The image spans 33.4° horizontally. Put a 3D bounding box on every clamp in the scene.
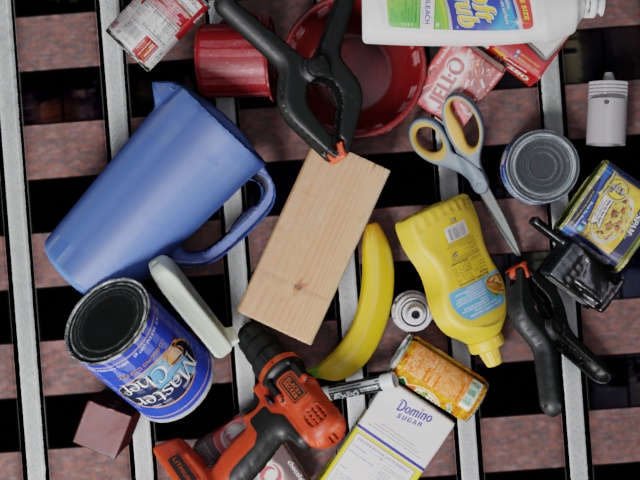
[{"bbox_3d":[-0.019,-0.182,1.124,0.164,0.036,0.210,-8,83,-19],"label":"clamp"},{"bbox_3d":[0.249,0.110,1.181,0.039,0.120,0.171,-36,86,41],"label":"clamp"}]

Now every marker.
[{"bbox_3d":[0.029,0.168,1.198,0.121,0.020,0.020,-15,90,24],"label":"marker"}]

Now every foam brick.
[{"bbox_3d":[-0.235,0.204,1.193,0.053,0.078,0.051,22,92,0],"label":"foam brick"}]

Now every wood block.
[{"bbox_3d":[-0.008,0.001,1.180,0.091,0.090,0.206,25,89,-1],"label":"wood block"}]

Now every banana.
[{"bbox_3d":[0.046,0.081,1.203,0.069,0.037,0.198,25,89,-22],"label":"banana"}]

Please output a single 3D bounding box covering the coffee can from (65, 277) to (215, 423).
[{"bbox_3d":[-0.190,0.119,1.139,0.103,0.140,0.103,-15,51,19],"label":"coffee can"}]

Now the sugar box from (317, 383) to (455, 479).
[{"bbox_3d":[0.065,0.252,1.207,0.093,0.048,0.176,35,87,1],"label":"sugar box"}]

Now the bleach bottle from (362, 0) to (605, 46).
[{"bbox_3d":[0.169,-0.256,1.119,0.251,0.068,0.102,0,98,3],"label":"bleach bottle"}]

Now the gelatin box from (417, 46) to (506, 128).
[{"bbox_3d":[0.152,-0.176,1.193,0.073,0.030,0.089,36,117,-1],"label":"gelatin box"}]

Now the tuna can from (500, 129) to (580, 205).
[{"bbox_3d":[0.249,-0.083,1.207,0.086,0.034,0.086,0,90,1],"label":"tuna can"}]

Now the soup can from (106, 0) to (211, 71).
[{"bbox_3d":[-0.181,-0.248,1.194,0.068,0.068,0.102,44,91,0],"label":"soup can"}]

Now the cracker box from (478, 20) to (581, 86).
[{"bbox_3d":[0.234,-0.306,1.187,0.164,0.072,0.214,35,90,0],"label":"cracker box"}]

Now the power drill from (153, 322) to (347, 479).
[{"bbox_3d":[-0.087,0.196,1.160,0.187,0.057,0.185,-41,51,-3],"label":"power drill"}]

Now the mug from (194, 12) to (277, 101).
[{"bbox_3d":[-0.092,-0.210,1.190,0.081,0.093,0.117,-1,60,5],"label":"mug"}]

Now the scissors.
[{"bbox_3d":[0.161,-0.068,1.210,0.096,0.016,0.202,-7,110,25],"label":"scissors"}]

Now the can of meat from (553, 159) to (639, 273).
[{"bbox_3d":[0.324,-0.028,1.196,0.084,0.057,0.102,35,90,2],"label":"can of meat"}]

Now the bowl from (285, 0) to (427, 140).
[{"bbox_3d":[0.037,-0.191,1.198,0.162,0.055,0.162,0,91,1],"label":"bowl"}]

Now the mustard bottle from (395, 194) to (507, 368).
[{"bbox_3d":[0.159,0.051,1.189,0.096,0.058,0.191,-24,91,-35],"label":"mustard bottle"}]

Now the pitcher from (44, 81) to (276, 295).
[{"bbox_3d":[-0.176,-0.039,1.171,0.243,0.144,0.149,-47,60,4],"label":"pitcher"}]

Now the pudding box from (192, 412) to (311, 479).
[{"bbox_3d":[-0.076,0.254,1.210,0.090,0.039,0.113,-35,90,1],"label":"pudding box"}]
